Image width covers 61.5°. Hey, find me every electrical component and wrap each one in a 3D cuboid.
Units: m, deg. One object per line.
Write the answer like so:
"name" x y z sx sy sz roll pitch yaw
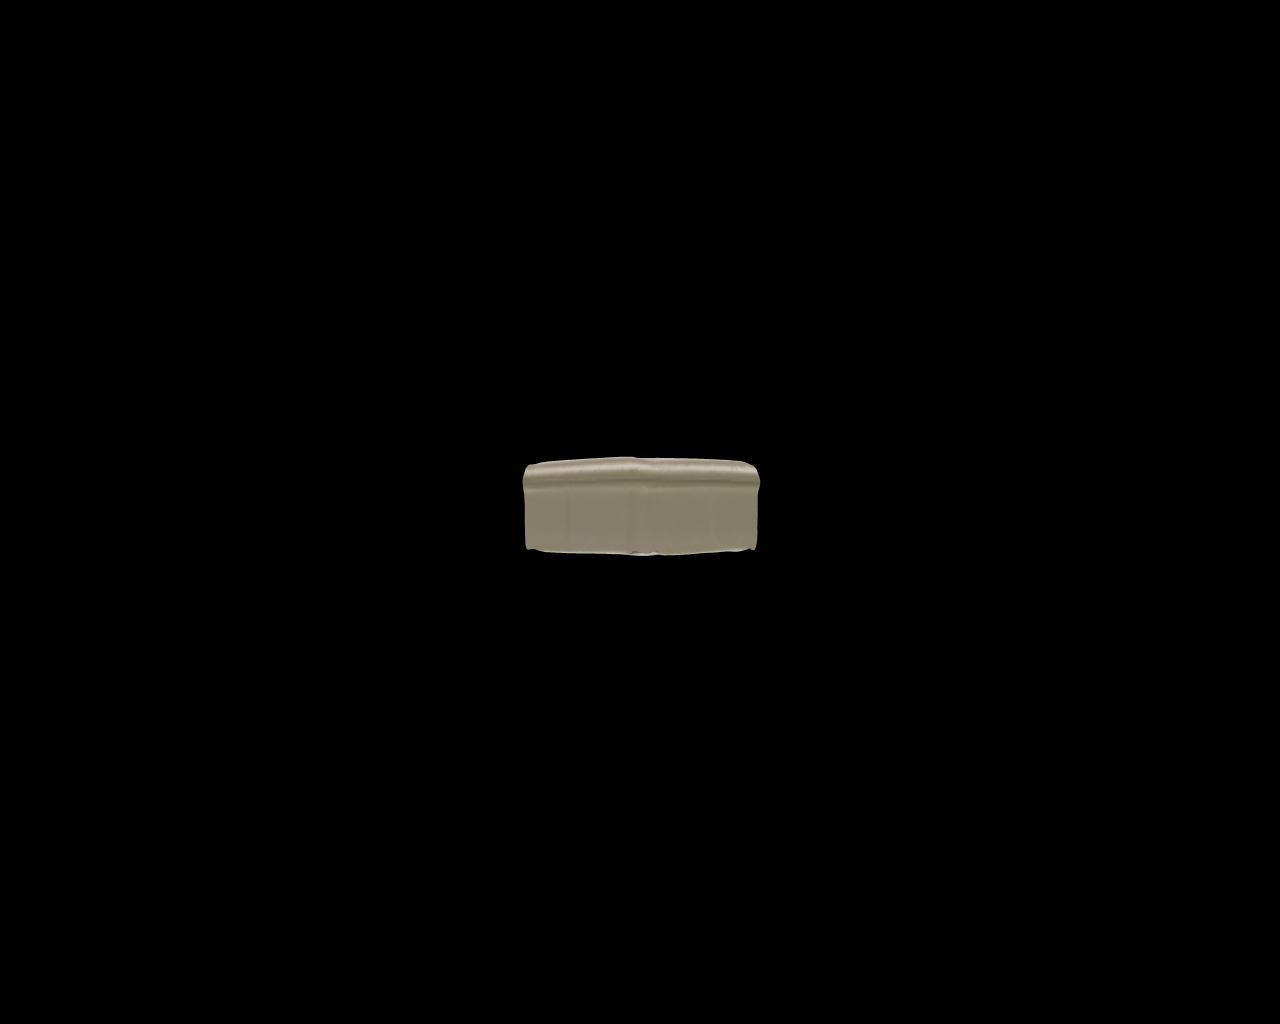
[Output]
"electrical component" 0.001 -0.003 0.650 0.108 0.056 0.109 0 0 44
